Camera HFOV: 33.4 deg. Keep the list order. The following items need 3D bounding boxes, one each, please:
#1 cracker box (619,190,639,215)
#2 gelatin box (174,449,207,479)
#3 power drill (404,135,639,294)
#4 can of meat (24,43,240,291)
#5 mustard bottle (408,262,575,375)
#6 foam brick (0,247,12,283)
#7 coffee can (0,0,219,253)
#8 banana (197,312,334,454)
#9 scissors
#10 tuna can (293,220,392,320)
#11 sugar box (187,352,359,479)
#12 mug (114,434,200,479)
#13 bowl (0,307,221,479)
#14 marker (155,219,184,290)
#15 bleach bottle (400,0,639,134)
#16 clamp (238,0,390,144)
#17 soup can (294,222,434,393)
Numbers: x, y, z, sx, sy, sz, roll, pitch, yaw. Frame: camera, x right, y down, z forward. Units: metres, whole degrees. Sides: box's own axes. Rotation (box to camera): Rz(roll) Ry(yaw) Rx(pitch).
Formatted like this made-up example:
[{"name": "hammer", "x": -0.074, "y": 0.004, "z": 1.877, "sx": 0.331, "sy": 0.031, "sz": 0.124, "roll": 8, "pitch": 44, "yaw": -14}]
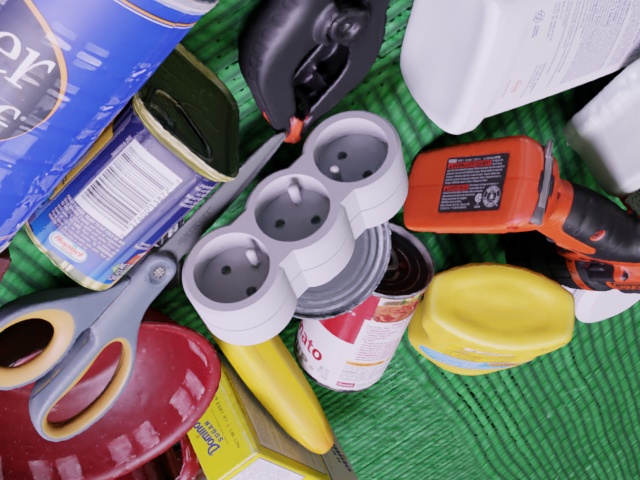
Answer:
[{"name": "cracker box", "x": 0.335, "y": -0.092, "z": 0.766, "sx": 0.163, "sy": 0.072, "sz": 0.214, "roll": 0, "pitch": 134, "yaw": -39}, {"name": "gelatin box", "x": -0.084, "y": 0.185, "z": 0.790, "sx": 0.089, "sy": 0.073, "sz": 0.030, "roll": -22, "pitch": 143, "yaw": -13}, {"name": "power drill", "x": 0.146, "y": -0.009, "z": 0.689, "sx": 0.187, "sy": 0.057, "sz": 0.185, "roll": 17, "pitch": 167, "yaw": -35}, {"name": "can of meat", "x": -0.086, "y": -0.037, "z": 0.487, "sx": 0.084, "sy": 0.102, "sz": 0.057, "roll": -41, "pitch": 115, "yaw": 19}, {"name": "mustard bottle", "x": 0.113, "y": 0.063, "z": 0.766, "sx": 0.096, "sy": 0.058, "sz": 0.191, "roll": 6, "pitch": 167, "yaw": 0}, {"name": "foam brick", "x": -0.194, "y": 0.006, "z": 0.501, "sx": 0.078, "sy": 0.051, "sz": 0.053, "roll": 5, "pitch": 132, "yaw": -42}, {"name": "coffee can", "x": -0.121, "y": -0.076, "z": 0.409, "sx": 0.140, "sy": 0.103, "sz": 0.102, "roll": -45, "pitch": 143, "yaw": 19}, {"name": "banana", "x": -0.042, "y": 0.068, "z": 0.673, "sx": 0.037, "sy": 0.070, "sz": 0.197, "roll": -32, "pitch": 138, "yaw": -5}, {"name": "scissors", "x": -0.102, "y": 0.014, "z": 0.540, "sx": 0.096, "sy": 0.016, "sz": 0.202, "roll": 24, "pitch": 102, "yaw": -39}, {"name": "tuna can", "x": -0.004, "y": 0.001, "z": 0.617, "sx": 0.086, "sy": 0.034, "sz": 0.086, "roll": -3, "pitch": 103, "yaw": -14}, {"name": "sugar box", "x": -0.035, "y": 0.144, "z": 0.758, "sx": 0.048, "sy": 0.093, "sz": 0.176, "roll": -35, "pitch": 145, "yaw": 7}, {"name": "mug", "x": -0.125, "y": 0.169, "z": 0.724, "sx": 0.093, "sy": 0.081, "sz": 0.117, "roll": 21, "pitch": 120, "yaw": -42}, {"name": "bowl", "x": -0.143, "y": 0.084, "z": 0.633, "sx": 0.162, "sy": 0.055, "sz": 0.162, "roll": -20, "pitch": 144, "yaw": -16}, {"name": "marker", "x": -0.084, "y": -0.014, "z": 0.588, "sx": 0.020, "sy": 0.020, "sz": 0.121, "roll": -16, "pitch": 143, "yaw": -22}, {"name": "bleach bottle", "x": 0.171, "y": -0.136, "z": 0.596, "sx": 0.250, "sy": 0.068, "sz": 0.103, "roll": -17, "pitch": 146, "yaw": -25}, {"name": "clamp", "x": -0.001, "y": -0.116, "z": 0.506, "sx": 0.120, "sy": 0.039, "sz": 0.172, "roll": 0, "pitch": 135, "yaw": -37}, {"name": "soup can", "x": 0.026, "y": 0.045, "z": 0.704, "sx": 0.068, "sy": 0.068, "sz": 0.102, "roll": -9, "pitch": 141, "yaw": -29}]
